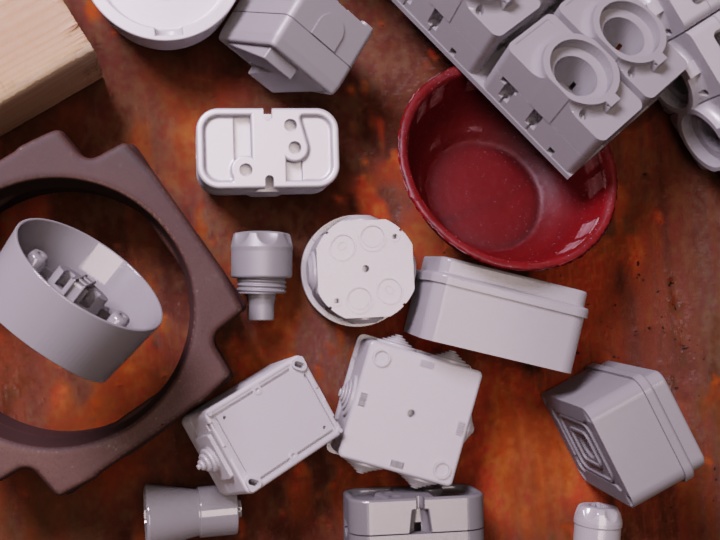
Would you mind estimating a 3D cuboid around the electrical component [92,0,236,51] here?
[{"bbox_3d":[-0.134,-0.203,0.737,0.108,0.060,0.108,0,88,-9],"label":"electrical component"}]

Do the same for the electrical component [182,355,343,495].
[{"bbox_3d":[-0.073,0.108,0.725,0.096,0.061,0.061,-30,93,-31],"label":"electrical component"}]

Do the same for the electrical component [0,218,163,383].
[{"bbox_3d":[-0.167,0.017,0.623,0.099,0.099,0.064,38,89,-6],"label":"electrical component"}]

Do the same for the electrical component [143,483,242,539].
[{"bbox_3d":[-0.115,0.166,0.739,0.065,0.044,0.044,-2,88,-14],"label":"electrical component"}]

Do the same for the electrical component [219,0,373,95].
[{"bbox_3d":[-0.050,-0.158,0.737,0.062,0.096,0.061,35,82,-36],"label":"electrical component"}]

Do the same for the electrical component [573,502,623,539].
[{"bbox_3d":[0.173,0.203,0.786,0.035,0.035,0.061,4,90,-9],"label":"electrical component"}]

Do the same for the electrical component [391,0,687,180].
[{"bbox_3d":[0.123,-0.171,0.745,0.105,0.060,0.186,-40,83,-26],"label":"electrical component"}]

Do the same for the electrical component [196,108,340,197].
[{"bbox_3d":[-0.065,-0.080,0.745,0.095,0.059,0.053,-1,88,-9],"label":"electrical component"}]

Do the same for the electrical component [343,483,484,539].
[{"bbox_3d":[0.037,0.185,0.755,0.095,0.054,0.059,-1,88,-9],"label":"electrical component"}]

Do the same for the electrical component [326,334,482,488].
[{"bbox_3d":[0.032,0.099,0.760,0.100,0.048,0.099,17,86,-8],"label":"electrical component"}]

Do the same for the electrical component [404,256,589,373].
[{"bbox_3d":[0.095,0.030,0.758,0.113,0.078,0.057,14,89,-8],"label":"electrical component"}]

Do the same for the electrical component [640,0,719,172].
[{"bbox_3d":[0.248,-0.152,0.782,0.062,0.089,0.150,-33,93,-9],"label":"electrical component"}]

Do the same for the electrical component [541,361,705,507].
[{"bbox_3d":[0.181,0.110,0.751,0.057,0.113,0.078,-27,93,-6],"label":"electrical component"}]

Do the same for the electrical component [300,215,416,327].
[{"bbox_3d":[0.000,0.000,0.757,0.080,0.051,0.080,0,88,-9],"label":"electrical component"}]

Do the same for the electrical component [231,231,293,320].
[{"bbox_3d":[-0.069,0.004,0.750,0.043,0.043,0.062,0,89,-9],"label":"electrical component"}]
